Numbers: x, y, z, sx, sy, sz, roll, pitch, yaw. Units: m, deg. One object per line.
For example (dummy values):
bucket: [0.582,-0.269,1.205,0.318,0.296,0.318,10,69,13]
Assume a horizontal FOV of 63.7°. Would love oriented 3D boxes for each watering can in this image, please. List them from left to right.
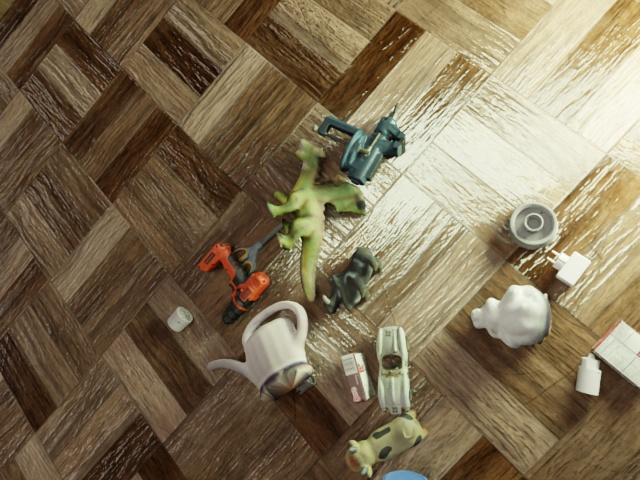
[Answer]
watering can: [-0.149,0.310,1.322,0.344,0.103,0.229,-41,52,18]

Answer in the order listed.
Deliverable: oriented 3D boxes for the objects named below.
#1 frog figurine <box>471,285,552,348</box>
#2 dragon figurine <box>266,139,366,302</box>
frog figurine: [0.420,0.166,1.138,0.159,0.124,0.136,6,102,10]
dragon figurine: [0.004,-0.068,1.353,0.242,0.122,0.413,-22,82,7]
